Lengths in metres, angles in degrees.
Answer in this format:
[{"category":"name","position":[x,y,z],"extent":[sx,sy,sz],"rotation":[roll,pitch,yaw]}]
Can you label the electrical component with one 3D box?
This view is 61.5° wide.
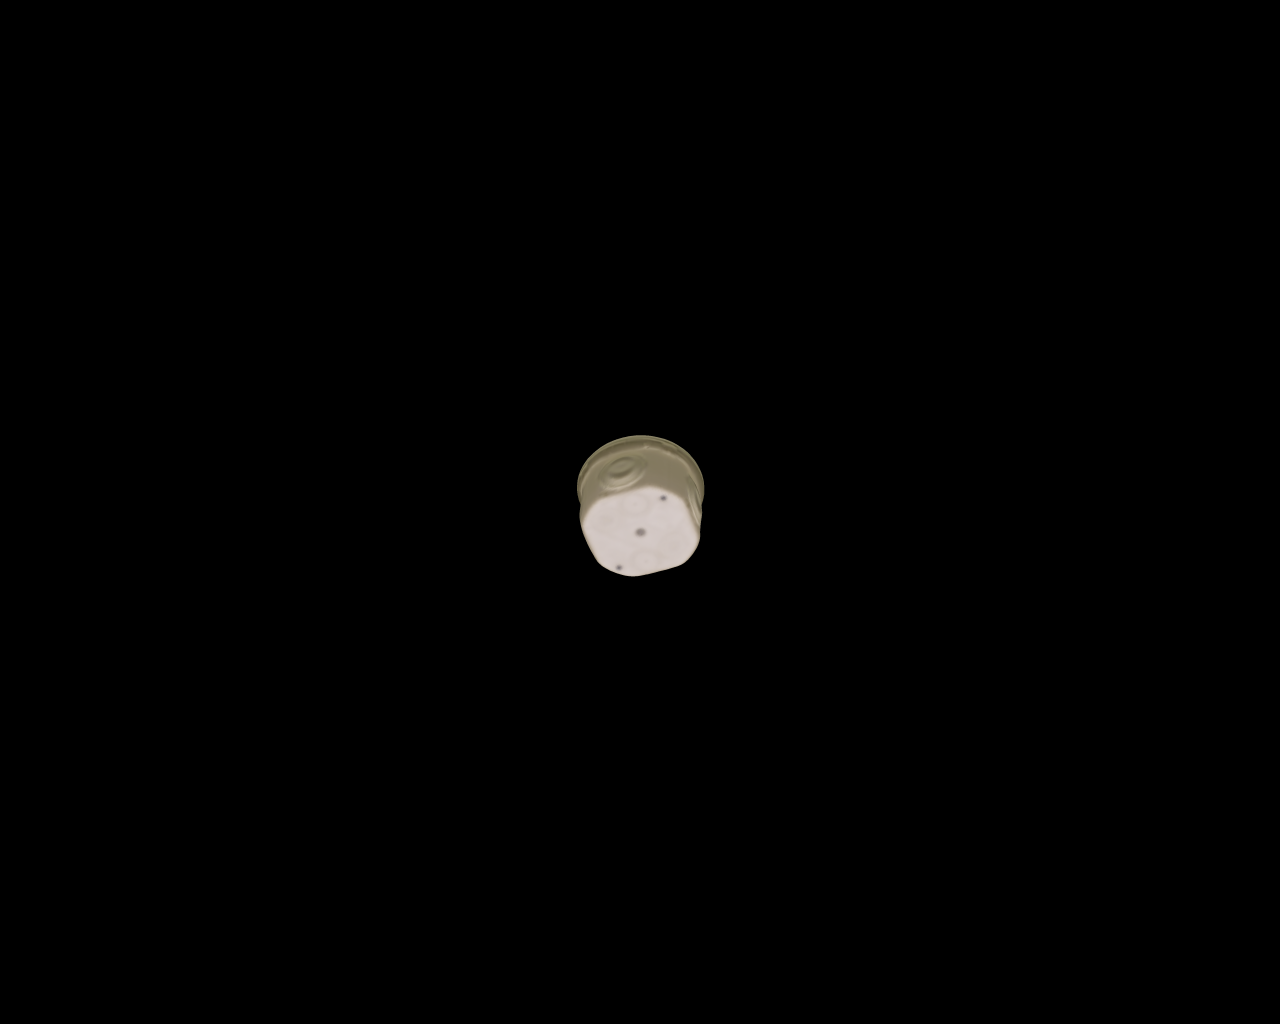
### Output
[{"category":"electrical component","position":[0.001,-0.003,0.650],"extent":[0.080,0.080,0.051],"rotation":[0,37,0]}]
